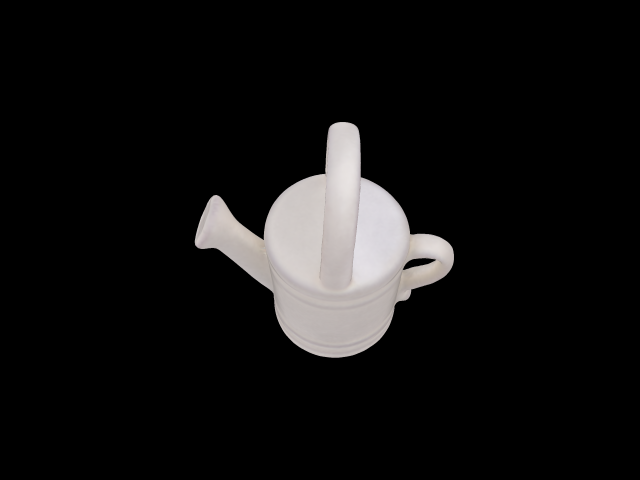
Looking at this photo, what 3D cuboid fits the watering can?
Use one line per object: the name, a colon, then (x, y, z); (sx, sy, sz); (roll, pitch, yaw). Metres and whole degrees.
watering can: (0.004, 0.003, 0.399); (0.173, 0.194, 0.100); (-15, 59, -9)
